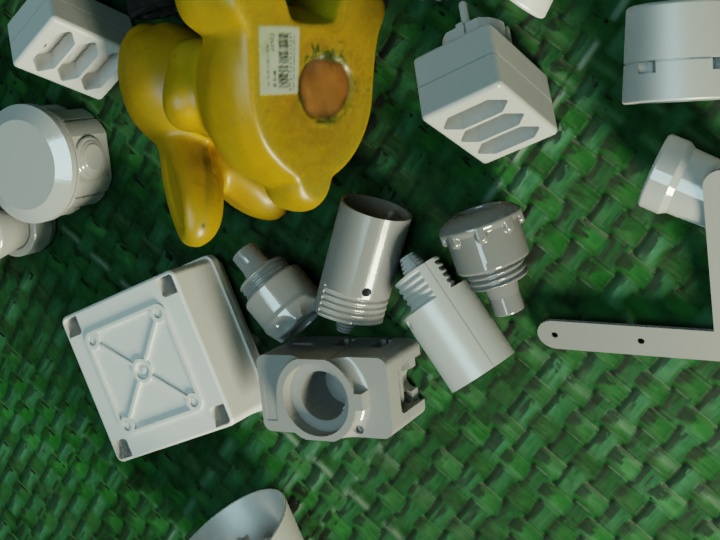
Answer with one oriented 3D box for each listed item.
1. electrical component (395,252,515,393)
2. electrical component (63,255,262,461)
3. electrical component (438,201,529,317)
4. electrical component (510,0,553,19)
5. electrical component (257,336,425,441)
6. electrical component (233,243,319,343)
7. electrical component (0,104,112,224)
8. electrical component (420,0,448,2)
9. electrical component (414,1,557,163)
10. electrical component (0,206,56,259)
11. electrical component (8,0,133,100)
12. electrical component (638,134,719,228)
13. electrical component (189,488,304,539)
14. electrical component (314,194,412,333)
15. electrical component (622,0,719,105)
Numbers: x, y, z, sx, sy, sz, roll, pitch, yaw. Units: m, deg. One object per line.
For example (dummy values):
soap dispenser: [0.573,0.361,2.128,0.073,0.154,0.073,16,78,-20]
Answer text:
electrical component: [0.049,0.025,0.624,0.043,0.043,0.081,-37,83,29]
electrical component: [-0.128,0.060,0.719,0.109,0.056,0.108,-22,91,30]
electrical component: [0.075,-0.005,0.604,0.048,0.048,0.062,-14,101,30]
electrical component: [0.097,-0.169,0.556,0.044,0.044,0.065,43,113,13]
electrical component: [-0.014,0.072,0.661,0.089,0.056,0.050,-1,101,28]
electrical component: [-0.054,0.011,0.676,0.062,0.043,0.043,50,119,11]
electrical component: [-0.214,-0.075,0.737,0.080,0.051,0.080,7,104,27]
electrical component: [0.035,-0.173,0.589,0.040,0.040,0.046,16,114,24]
electrical component: [0.065,-0.109,0.578,0.047,0.066,0.076,-21,62,30]
electrical component: [-0.251,-0.030,0.765,0.045,0.055,0.045,7,104,27]
electrical component: [-0.189,-0.162,0.701,0.047,0.066,0.076,-39,53,29]
electrical component: [0.171,-0.042,0.547,0.046,0.040,0.040,26,112,15]
electrical component: [-0.079,0.196,0.703,0.099,0.099,0.064,-27,94,30]
electrical component: [0.000,0.000,0.644,0.043,0.043,0.081,23,111,22]
electrical component: [0.157,-0.107,0.531,0.055,0.055,0.047,1,98,28]
